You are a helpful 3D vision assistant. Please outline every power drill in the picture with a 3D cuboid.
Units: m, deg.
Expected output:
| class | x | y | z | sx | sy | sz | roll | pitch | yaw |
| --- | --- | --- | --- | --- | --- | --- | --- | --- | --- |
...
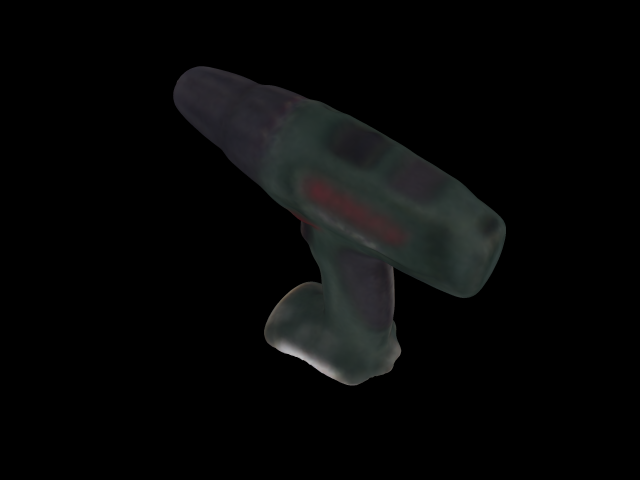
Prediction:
| class | x | y | z | sx | sy | sz | roll | pitch | yaw |
| --- | --- | --- | --- | --- | --- | --- | --- | --- | --- |
| power drill | 0.004 | 0.001 | 0.400 | 0.229 | 0.208 | 0.076 | 22 | 49 | 21 |
